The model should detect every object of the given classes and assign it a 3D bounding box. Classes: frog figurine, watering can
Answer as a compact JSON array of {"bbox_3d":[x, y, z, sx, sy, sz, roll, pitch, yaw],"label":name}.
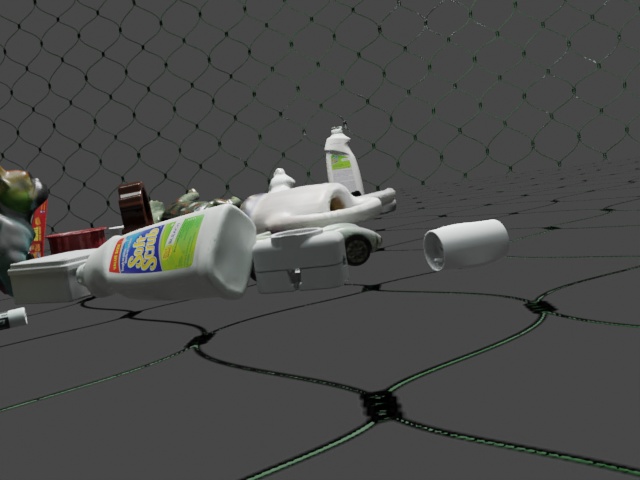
[{"bbox_3d":[-0.114,-0.127,1.487,0.123,0.159,0.137,-13,7,-35],"label":"frog figurine"},{"bbox_3d":[0.003,-0.044,0.872,0.224,0.103,0.350,-6,8,22],"label":"watering can"}]
